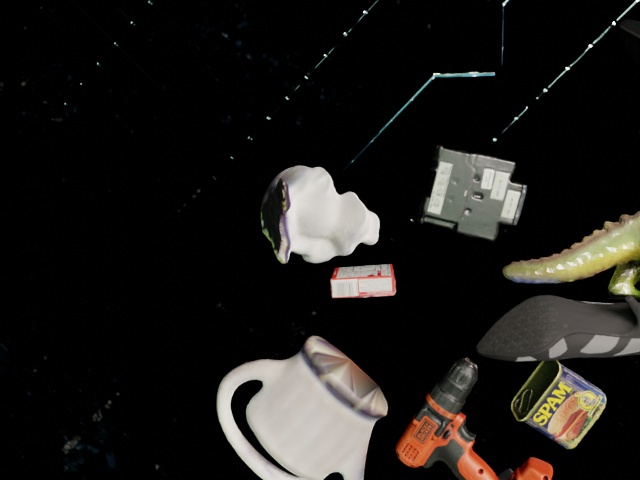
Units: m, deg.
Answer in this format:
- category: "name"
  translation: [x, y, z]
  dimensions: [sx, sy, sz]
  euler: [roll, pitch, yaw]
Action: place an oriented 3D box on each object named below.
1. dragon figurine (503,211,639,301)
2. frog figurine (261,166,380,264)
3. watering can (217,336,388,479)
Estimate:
- category: "dragon figurine"
  translation: [0.462, -0.038, 0.684]
  dimensions: [0.410, 0.121, 0.245]
  euler: [7, 81, 4]
- category: "frog figurine"
  translation: [0.002, -0.037, 0.733]
  dimensions: [0.160, 0.122, 0.137]
  euler: [-5, 89, -29]
- category: "watering can"
  translation: [0.012, 0.290, 0.752]
  dimensions: [0.348, 0.104, 0.223]
  euler: [41, 99, 1]
